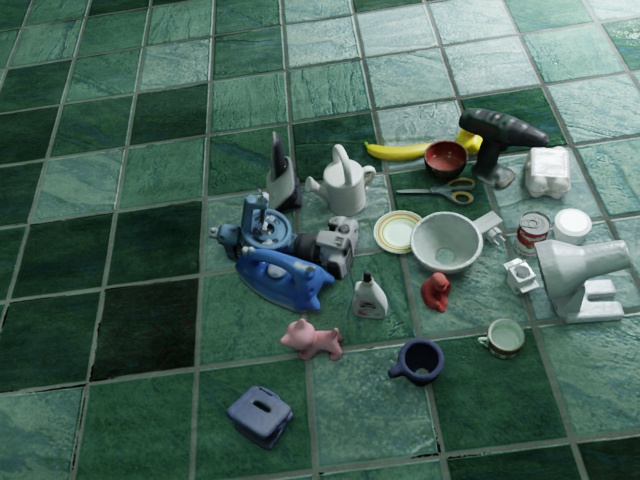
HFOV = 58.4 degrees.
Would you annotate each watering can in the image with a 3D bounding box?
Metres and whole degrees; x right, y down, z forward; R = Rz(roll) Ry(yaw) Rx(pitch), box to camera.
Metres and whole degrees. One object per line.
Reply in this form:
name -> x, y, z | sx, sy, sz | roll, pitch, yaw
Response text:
watering can -> 0.052, -0.151, 1.428 | 0.173, 0.194, 0.100 | -36, 58, -17

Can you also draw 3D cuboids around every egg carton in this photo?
egg carton -> 0.574, -0.174, 1.446 | 0.107, 0.069, 0.150 | 5, 56, 12

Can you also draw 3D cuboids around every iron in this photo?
iron -> -0.104, 0.067, 1.327 | 0.257, 0.142, 0.119 | 17, 59, 19

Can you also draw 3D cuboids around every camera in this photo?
camera -> 0.013, 0.005, 1.380 | 0.136, 0.101, 0.143 | 11, 57, 16

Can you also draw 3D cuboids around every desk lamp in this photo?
desk lamp -> 0.536, 0.078, 1.182 | 0.203, 0.214, 0.118 | -5, 54, 5

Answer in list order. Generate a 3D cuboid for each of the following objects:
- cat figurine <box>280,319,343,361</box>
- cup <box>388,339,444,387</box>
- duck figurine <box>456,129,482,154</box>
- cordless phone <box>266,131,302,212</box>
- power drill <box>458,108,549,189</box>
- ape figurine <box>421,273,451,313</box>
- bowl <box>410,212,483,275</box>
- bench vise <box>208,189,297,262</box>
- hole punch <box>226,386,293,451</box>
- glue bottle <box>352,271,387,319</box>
cat figurine -> -0.018, 0.208, 1.229 | 0.127, 0.118, 0.067 | -5, 54, 5
cup -> 0.194, 0.267, 1.170 | 0.118, 0.095, 0.091 | -22, 55, -8
duck figurine -> 0.409, -0.291, 1.543 | 0.077, 0.086, 0.104 | -3, 54, 7
cordless phone -> -0.106, -0.174, 1.472 | 0.094, 0.185, 0.147 | -12, 54, 0
power drill -> 0.445, -0.228, 1.417 | 0.229, 0.209, 0.076 | 35, 66, 28
ape figurine -> 0.261, 0.107, 1.276 | 0.078, 0.092, 0.076 | -35, 57, -16
bowl -> 0.294, 0.020, 1.345 | 0.167, 0.075, 0.167 | -4, 54, 6
bench vise -> -0.166, -0.025, 1.353 | 0.207, 0.220, 0.121 | -17, 54, -4
hole punch -> -0.122, 0.350, 1.159 | 0.108, 0.091, 0.101 | 24, 61, 23
glue bottle -> 0.105, 0.116, 1.242 | 0.078, 0.173, 0.037 | 2, 55, 10
